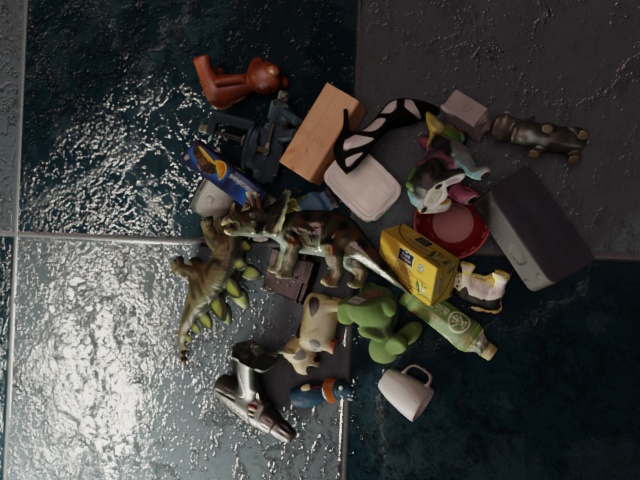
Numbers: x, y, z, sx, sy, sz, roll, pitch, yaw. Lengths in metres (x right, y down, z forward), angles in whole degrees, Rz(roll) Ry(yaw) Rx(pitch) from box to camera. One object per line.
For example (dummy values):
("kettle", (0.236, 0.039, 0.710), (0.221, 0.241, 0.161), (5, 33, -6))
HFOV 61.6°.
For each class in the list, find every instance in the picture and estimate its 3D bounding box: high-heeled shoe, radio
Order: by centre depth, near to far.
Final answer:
("radio", (0.422, -0.020, 1.073), (0.131, 0.073, 0.229), (-27, 78, -22))
("high-heeled shoe", (0.149, -0.222, 1.162), (0.249, 0.086, 0.145), (-6, 86, -8))

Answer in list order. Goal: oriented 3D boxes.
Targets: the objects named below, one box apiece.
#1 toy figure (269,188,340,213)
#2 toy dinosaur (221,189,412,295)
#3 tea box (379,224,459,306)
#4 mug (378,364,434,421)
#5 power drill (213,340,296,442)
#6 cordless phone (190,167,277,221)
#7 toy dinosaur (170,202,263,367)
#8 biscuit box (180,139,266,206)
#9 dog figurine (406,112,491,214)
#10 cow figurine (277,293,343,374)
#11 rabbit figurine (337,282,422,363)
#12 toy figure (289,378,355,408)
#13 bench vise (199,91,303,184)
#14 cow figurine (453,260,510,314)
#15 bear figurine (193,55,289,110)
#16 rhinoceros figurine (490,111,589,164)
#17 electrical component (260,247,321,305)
("toy figure", (-0.043, -0.058, 1.250), (0.180, 0.089, 0.082), (-26, 68, 7))
("toy dinosaur", (0.003, -0.002, 1.144), (0.405, 0.131, 0.192), (8, 93, 4))
("tea box", (0.201, 0.048, 1.121), (0.170, 0.068, 0.098), (38, 136, 46))
("mug", (0.187, 0.318, 1.167), (0.107, 0.080, 0.109), (31, 103, 26))
("power drill", (-0.142, 0.345, 1.247), (0.232, 0.086, 0.207), (22, 128, 23))
("cordless phone", (-0.207, -0.094, 1.307), (0.184, 0.089, 0.146), (33, 98, 2))
("toy dinosaur", (-0.261, 0.105, 1.287), (0.199, 0.105, 0.471), (44, 118, 18))
("biscuit box", (-0.218, -0.148, 1.235), (0.202, 0.059, 0.063), (37, 94, -9))
("dog figurine", (0.238, -0.167, 1.107), (0.192, 0.108, 0.219), (-12, 50, -13))
("cow figurine", (-0.020, 0.215, 1.233), (0.127, 0.085, 0.194), (14, 95, 11))
("rabbit figurine", (0.142, 0.191, 1.169), (0.159, 0.121, 0.170), (2, 116, 43))
("toy figure", (0.006, 0.347, 1.232), (0.155, 0.064, 0.058), (-16, 64, 17))
("bench vise", (-0.163, -0.256, 1.263), (0.241, 0.129, 0.223), (15, 107, 2))
("cow figurine", (0.309, 0.094, 1.143), (0.168, 0.068, 0.098), (15, 99, 19))
("bear figurine", (-0.183, -0.393, 1.282), (0.196, 0.120, 0.132), (-20, 79, 15))
("rhinoceros figurine", (0.444, -0.213, 1.086), (0.190, 0.112, 0.073), (11, 121, 5))
("electrical component", (-0.067, 0.072, 1.265), (0.115, 0.058, 0.134), (17, 94, 15))
